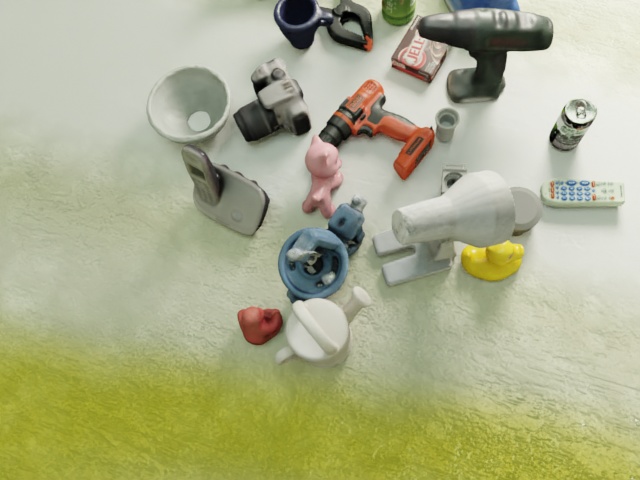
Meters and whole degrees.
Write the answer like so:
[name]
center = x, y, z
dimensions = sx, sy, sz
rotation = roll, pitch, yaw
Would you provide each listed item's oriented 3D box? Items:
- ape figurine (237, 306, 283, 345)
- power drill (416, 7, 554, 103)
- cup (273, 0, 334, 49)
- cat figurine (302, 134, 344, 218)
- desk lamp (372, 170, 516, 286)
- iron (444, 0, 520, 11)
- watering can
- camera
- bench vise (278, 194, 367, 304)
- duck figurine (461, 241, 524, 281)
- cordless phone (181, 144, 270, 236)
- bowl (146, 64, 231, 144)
[ape figurine]
center = -0.108, 0.138, 0.974
dimensions = 0.077, 0.092, 0.076
rotation = 26, 77, 13
[power drill]
center = 0.282, -0.330, 1.017
dimensions = 0.229, 0.208, 0.075
rotation = -5, 72, 5
[cup]
center = -0.027, -0.426, 1.140
dimensions = 0.117, 0.095, 0.092
rotation = 9, 74, 9
[cat figurine]
center = 0.002, -0.118, 1.029
dimensions = 0.067, 0.118, 0.128
rotation = 9, 74, 9
[desk lamp]
center = 0.193, -0.015, 0.926
dimensions = 0.203, 0.214, 0.118
rotation = -18, 72, 1
[iron]
center = 0.294, -0.542, 1.117
dimensions = 0.118, 0.141, 0.258
rotation = -24, 72, -1
[watering can]
center = 0.001, 0.138, 0.909
dimensions = 0.100, 0.194, 0.173
rotation = 31, 78, 15
[camera]
center = -0.102, -0.261, 1.093
dimensions = 0.137, 0.101, 0.143
rotation = -28, 72, -3
[bench vise]
center = -0.003, 0.000, 0.939
dimensions = 0.121, 0.220, 0.207
rotation = 15, 75, 11
[duck figurine]
center = 0.294, 0.025, 0.970
dimensions = 0.104, 0.086, 0.077
rotation = -1, 73, 6
[cordless phone]
center = -0.169, -0.092, 1.003
dimensions = 0.147, 0.185, 0.094
rotation = 25, 77, 13
[bowl]
center = -0.247, -0.252, 1.120
dimensions = 0.167, 0.075, 0.167
rotation = -2, 73, 6
